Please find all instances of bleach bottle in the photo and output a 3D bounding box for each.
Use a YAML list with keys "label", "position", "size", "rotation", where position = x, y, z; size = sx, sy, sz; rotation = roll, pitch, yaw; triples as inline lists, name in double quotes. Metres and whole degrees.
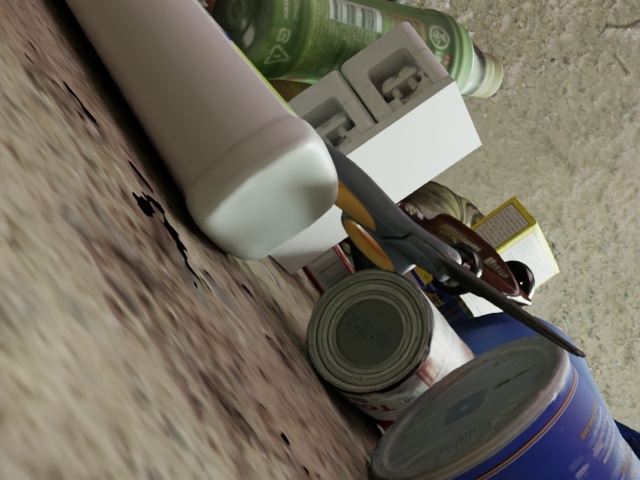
- label: "bleach bottle"
  position: [-0.089, -0.109, 0.531]
  size: [0.251, 0.068, 0.102]
  rotation: [54, -1, 19]

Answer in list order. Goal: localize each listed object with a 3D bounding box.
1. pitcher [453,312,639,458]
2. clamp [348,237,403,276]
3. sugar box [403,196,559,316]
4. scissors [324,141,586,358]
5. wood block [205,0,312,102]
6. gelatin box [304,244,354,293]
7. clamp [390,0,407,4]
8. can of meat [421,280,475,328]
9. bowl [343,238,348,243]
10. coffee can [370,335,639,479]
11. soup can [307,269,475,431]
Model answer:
- label: "pitcher"
  position: [0.142, 0.132, 0.708]
  size: [0.242, 0.149, 0.145]
  rotation: [-40, 105, -83]
- label: "clamp"
  position: [0.040, 0.034, 0.742]
  size: [0.120, 0.039, 0.171]
  rotation: [65, 16, -69]
- label: "sugar box"
  position: [0.127, 0.045, 0.974]
  size: [0.093, 0.176, 0.048]
  rotation: [51, 7, -49]
- label: "scissors"
  position: [0.056, 0.015, 0.524]
  size: [0.202, 0.016, 0.096]
  rotation: [42, -12, 34]
- label: "wood block"
  position: [-0.044, -0.124, 0.799]
  size: [0.090, 0.090, 0.206]
  rotation: [4, 41, -40]
- label: "gelatin box"
  position: [-0.006, 0.001, 0.826]
  size: [0.089, 0.030, 0.073]
  rotation: [55, 3, -7]
- label: "clamp"
  position: [-0.010, -0.125, 0.876]
  size: [0.036, 0.165, 0.210]
  rotation: [46, 45, -54]
- label: "can of meat"
  position: [0.086, 0.077, 0.877]
  size: [0.057, 0.084, 0.102]
  rotation: [54, 4, -9]
- label: "bowl"
  position: [0.056, 0.001, 1.215]
  size: [0.162, 0.055, 0.162]
  rotation: [40, 26, -25]
- label: "coffee can"
  position: [0.104, 0.129, 0.483]
  size: [0.140, 0.103, 0.103]
  rotation: [54, 4, -7]
- label: "soup can"
  position: [0.042, 0.064, 0.566]
  size: [0.068, 0.068, 0.102]
  rotation: [57, 5, 32]
